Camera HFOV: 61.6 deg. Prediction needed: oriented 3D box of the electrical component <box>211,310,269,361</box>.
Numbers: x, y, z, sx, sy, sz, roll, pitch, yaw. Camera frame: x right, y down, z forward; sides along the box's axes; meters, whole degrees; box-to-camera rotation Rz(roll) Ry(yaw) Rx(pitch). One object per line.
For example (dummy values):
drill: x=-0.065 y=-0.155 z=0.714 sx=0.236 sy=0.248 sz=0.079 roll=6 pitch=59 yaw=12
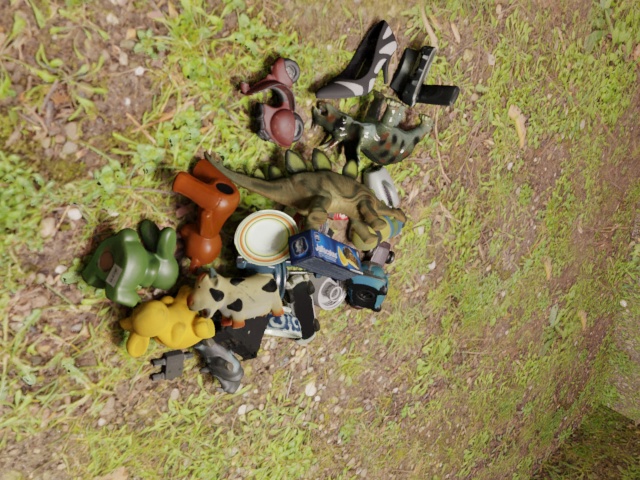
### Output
electrical component: x=-0.179 y=0.179 z=1.164 sx=0.134 sy=0.058 sz=0.115 roll=47 pitch=36 yaw=-30

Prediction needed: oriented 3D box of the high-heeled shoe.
high-heeled shoe: x=0.081 y=-0.402 z=1.203 sx=0.249 sy=0.086 sz=0.145 roll=-26 pitch=119 yaw=-35

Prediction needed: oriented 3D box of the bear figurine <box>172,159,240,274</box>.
bear figurine: x=-0.238 y=-0.041 z=1.071 sx=0.195 sy=0.132 sz=0.120 roll=-56 pitch=179 yaw=34

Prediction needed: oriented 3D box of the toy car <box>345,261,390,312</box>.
toy car: x=0.128 y=0.109 z=1.384 sx=0.161 sy=0.109 sz=0.103 roll=85 pitch=22 yaw=-53

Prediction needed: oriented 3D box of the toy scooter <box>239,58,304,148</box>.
toy scooter: x=-0.102 y=-0.276 z=1.098 sx=0.135 sy=0.075 sz=0.183 roll=-16 pitch=115 yaw=-36

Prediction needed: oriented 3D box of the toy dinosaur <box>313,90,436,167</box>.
toy dinosaur: x=0.160 y=-0.247 z=1.315 sx=0.404 sy=0.131 sz=0.192 roll=9 pitch=116 yaw=-48

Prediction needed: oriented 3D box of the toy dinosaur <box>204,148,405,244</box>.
toy dinosaur: x=-0.011 y=-0.097 z=1.145 sx=0.471 sy=0.199 sz=0.105 roll=9 pitch=141 yaw=-28

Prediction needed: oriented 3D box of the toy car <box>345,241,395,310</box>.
toy car: x=0.134 y=0.095 z=1.473 sx=0.089 sy=0.053 sz=0.202 roll=22 pitch=92 yaw=-23

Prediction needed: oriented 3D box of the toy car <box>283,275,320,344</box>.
toy car: x=-0.049 y=0.173 z=1.347 sx=0.073 sy=0.056 sz=0.201 roll=-21 pitch=120 yaw=-25

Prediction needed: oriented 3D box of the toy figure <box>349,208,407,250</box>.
toy figure: x=0.156 y=-0.032 z=1.413 sx=0.180 sy=0.089 sz=0.082 roll=-18 pitch=113 yaw=-32

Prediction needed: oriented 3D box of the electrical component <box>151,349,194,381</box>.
electrical component: x=-0.322 y=0.275 z=1.176 sx=0.094 sy=0.021 sz=0.063 roll=-7 pitch=113 yaw=-40

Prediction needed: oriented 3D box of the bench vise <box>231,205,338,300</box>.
bench vise: x=-0.083 y=0.051 z=1.206 sx=0.240 sy=0.129 sz=0.223 roll=3 pitch=115 yaw=-23

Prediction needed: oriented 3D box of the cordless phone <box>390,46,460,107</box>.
cordless phone: x=0.273 y=-0.393 z=1.297 sx=0.088 sy=0.184 sz=0.146 roll=21 pitch=94 yaw=-39

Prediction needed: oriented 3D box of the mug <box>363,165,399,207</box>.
mug: x=0.154 y=-0.131 z=1.364 sx=0.081 sy=0.110 sz=0.107 roll=-25 pitch=114 yaw=-10

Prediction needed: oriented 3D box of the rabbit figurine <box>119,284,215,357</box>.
rabbit figurine: x=-0.315 y=0.155 z=1.056 sx=0.162 sy=0.122 sz=0.173 roll=-21 pitch=164 yaw=7

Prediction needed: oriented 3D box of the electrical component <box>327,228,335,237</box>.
electrical component: x=-0.003 y=-0.004 z=1.316 sx=0.119 sy=0.048 sz=0.075 roll=36 pitch=84 yaw=-44

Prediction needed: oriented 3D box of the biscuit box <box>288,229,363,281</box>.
biscuit box: x=0.014 y=0.035 z=1.125 sx=0.202 sy=0.063 sz=0.059 roll=23 pitch=53 yaw=-55

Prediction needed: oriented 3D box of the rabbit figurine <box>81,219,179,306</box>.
rabbit figurine: x=-0.339 y=0.040 z=1.024 sx=0.170 sy=0.121 sz=0.159 roll=22 pitch=86 yaw=-62

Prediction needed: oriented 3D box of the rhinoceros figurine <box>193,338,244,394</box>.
rhinoceros figurine: x=-0.229 y=0.264 z=1.195 sx=0.190 sy=0.112 sz=0.073 roll=63 pitch=31 yaw=-24

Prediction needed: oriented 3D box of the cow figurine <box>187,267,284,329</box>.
cow figurine: x=-0.172 y=0.108 z=1.076 sx=0.195 sy=0.086 sz=0.127 roll=-9 pitch=93 yaw=-36
